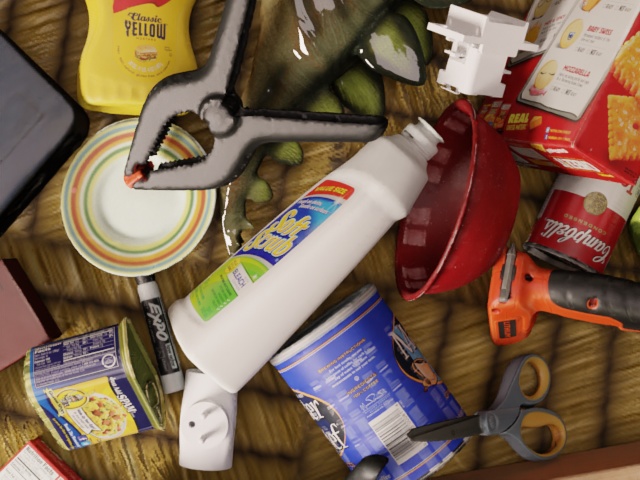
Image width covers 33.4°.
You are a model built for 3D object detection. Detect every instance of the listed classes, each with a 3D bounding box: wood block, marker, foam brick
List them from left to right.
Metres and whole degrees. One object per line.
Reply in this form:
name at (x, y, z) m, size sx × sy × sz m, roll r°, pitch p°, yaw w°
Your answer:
foam brick at (-0.254, 0.060, 0.864) m, size 0.053 × 0.051 × 0.078 m, roll -30°, pitch 90°, yaw -3°
marker at (-0.135, 0.067, 0.883) m, size 0.020 × 0.020 × 0.121 m, roll -15°, pitch 89°, yaw -2°
wood block at (0.197, 0.225, 0.853) m, size 0.206 × 0.091 × 0.090 m, roll -10°, pitch 89°, yaw -2°

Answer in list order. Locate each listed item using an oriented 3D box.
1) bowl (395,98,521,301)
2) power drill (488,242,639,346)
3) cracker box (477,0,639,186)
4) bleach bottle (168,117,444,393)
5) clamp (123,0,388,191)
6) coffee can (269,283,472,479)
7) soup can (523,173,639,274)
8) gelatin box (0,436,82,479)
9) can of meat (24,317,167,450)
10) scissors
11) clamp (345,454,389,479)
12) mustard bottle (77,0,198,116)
bowl at (0.111, -0.025, 0.826) m, size 0.055 × 0.162 × 0.162 m, roll 16°, pitch 88°, yaw -11°
power drill at (0.230, 0.061, 0.839) m, size 0.188 × 0.184 × 0.057 m, roll 5°, pitch 64°, yaw 15°
cracker box at (0.221, -0.154, 0.823) m, size 0.072 × 0.164 × 0.213 m, roll 28°, pitch 88°, yaw -21°
bleach bottle at (-0.005, 0.001, 0.830) m, size 0.251 × 0.103 × 0.068 m, roll -45°, pitch 115°, yaw 2°
clamp at (-0.074, -0.109, 0.810) m, size 0.210 × 0.036 × 0.164 m, roll -25°, pitch 102°, yaw 22°
coffee can at (0.041, 0.120, 0.845) m, size 0.103 × 0.103 × 0.140 m, roll -36°, pitch 90°, yaw -2°
soup can at (0.218, -0.026, 0.871) m, size 0.068 × 0.068 × 0.102 m, roll 26°, pitch 87°, yaw -1°
gelatin box at (-0.238, 0.217, 0.872) m, size 0.073 × 0.030 × 0.089 m, roll 45°, pitch 88°, yaw 1°
can of meat at (-0.176, 0.117, 0.844) m, size 0.084 × 0.102 × 0.057 m, roll -15°, pitch 45°, yaw 0°
scissors at (0.133, 0.124, 0.832) m, size 0.201 × 0.016 × 0.096 m, roll 22°, pitch 62°, yaw -42°
clamp at (0.020, 0.237, 0.831) m, size 0.172 × 0.039 × 0.120 m, roll -31°, pitch 92°, yaw 41°
mustard bottle at (-0.146, -0.200, 0.867) m, size 0.096 × 0.058 × 0.191 m, roll 2°, pitch 87°, yaw -20°
